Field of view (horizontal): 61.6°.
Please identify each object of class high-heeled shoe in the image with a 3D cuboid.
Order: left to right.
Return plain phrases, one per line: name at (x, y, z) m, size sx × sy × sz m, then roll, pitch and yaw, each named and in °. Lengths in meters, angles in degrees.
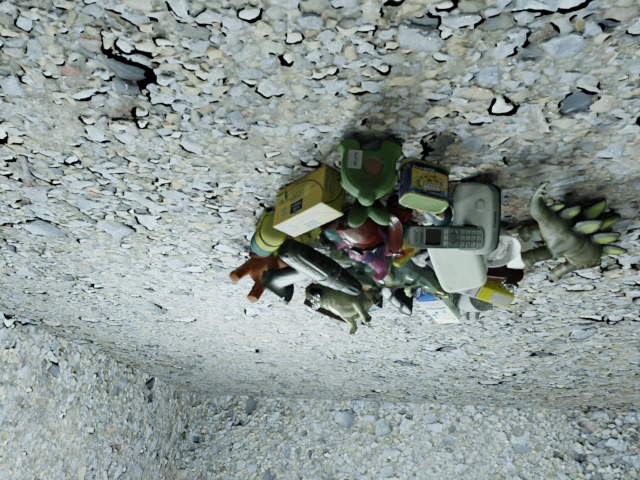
high-heeled shoe at (0.210, 0.167, 1.613) m, size 0.145 × 0.086 × 0.248 m, roll 9°, pitch -30°, yaw 8°

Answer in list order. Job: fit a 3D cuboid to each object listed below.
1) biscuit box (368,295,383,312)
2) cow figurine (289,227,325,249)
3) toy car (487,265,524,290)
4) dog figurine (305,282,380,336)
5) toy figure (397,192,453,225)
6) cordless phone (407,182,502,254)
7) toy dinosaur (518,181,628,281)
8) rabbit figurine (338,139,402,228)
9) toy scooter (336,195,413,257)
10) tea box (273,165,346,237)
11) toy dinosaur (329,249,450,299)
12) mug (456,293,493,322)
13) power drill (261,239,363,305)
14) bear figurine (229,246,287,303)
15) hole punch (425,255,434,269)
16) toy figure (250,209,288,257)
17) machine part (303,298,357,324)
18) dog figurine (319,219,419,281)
biscuit box at (0.102, 0.158, 1.638) m, size 0.202 × 0.063 × 0.059 m, roll 24°, pitch -32°, yaw -30°
cow figurine at (-0.003, -0.006, 1.349) m, size 0.098 × 0.068 × 0.167 m, roll 21°, pitch -29°, yaw -35°
toy car at (0.412, 0.076, 1.366) m, size 0.202 × 0.089 × 0.053 m, roll 4°, pitch -26°, yaw 7°
dog figurine at (0.061, 0.151, 1.525) m, size 0.190 × 0.172 × 0.121 m, roll 38°, pitch -60°, yaw -6°
toy figure at (0.225, -0.078, 1.150) m, size 0.154 × 0.058 × 0.064 m, roll 28°, pitch -12°, yaw -39°
cordless phone at (0.273, -0.046, 1.104) m, size 0.184 × 0.146 × 0.089 m, roll 0°, pitch 10°, yaw 5°
toy dinosaur at (0.533, -0.013, 1.158) m, size 0.471 × 0.105 × 0.199 m, roll 20°, pitch -36°, yaw -41°
rabbit figurine at (0.102, -0.105, 1.062) m, size 0.121 × 0.159 × 0.170 m, roll -4°, pitch -13°, yaw 2°
toy scooter at (0.127, -0.014, 1.162) m, size 0.184 × 0.135 × 0.075 m, roll -18°, pitch 13°, yaw -18°
tea box at (-0.024, -0.082, 1.170) m, size 0.068 × 0.098 × 0.170 m, roll 27°, pitch -35°, yaw -34°
toy dinosaur at (0.157, 0.089, 1.442) m, size 0.405 × 0.131 × 0.192 m, roll -4°, pitch -30°, yaw 35°
mug at (0.443, 0.184, 1.561) m, size 0.081 × 0.109 × 0.107 m, roll 8°, pitch -14°, yaw -12°
power drill at (-0.035, 0.099, 1.358) m, size 0.232 × 0.086 × 0.207 m, roll 37°, pitch -37°, yaw -25°
bear figurine at (-0.141, 0.083, 1.488) m, size 0.120 × 0.132 × 0.196 m, roll 52°, pitch -35°, yaw -13°
hole punch at (0.319, 0.027, 1.303) m, size 0.116 × 0.092 × 0.142 m, roll -19°, pitch -41°, yaw 35°
toy figure at (-0.127, -0.006, 1.351) m, size 0.082 × 0.089 × 0.180 m, roll 13°, pitch -30°, yaw -21°
machine part at (0.038, 0.209, 1.693) m, size 0.179 × 0.056 × 0.179 m, roll 22°, pitch -2°, yaw 1°
dog figurine at (0.105, -0.019, 1.246) m, size 0.191 × 0.109 × 0.219 m, roll -39°, pitch -65°, yaw 4°
